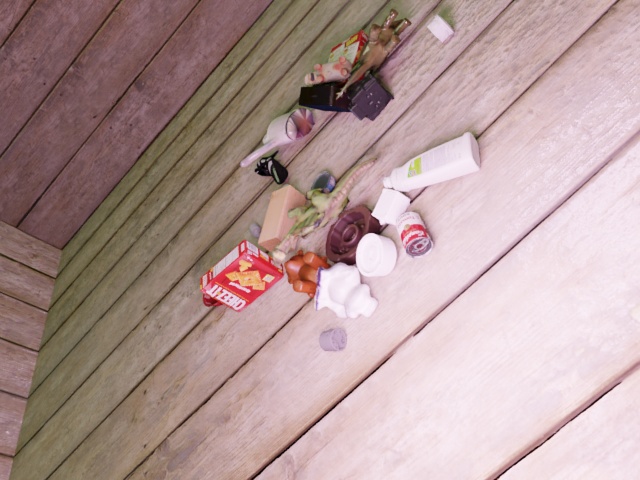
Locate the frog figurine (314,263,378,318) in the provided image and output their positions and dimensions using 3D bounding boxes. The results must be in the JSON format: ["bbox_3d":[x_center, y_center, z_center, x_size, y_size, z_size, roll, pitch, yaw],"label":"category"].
[{"bbox_3d":[0.074,0.132,1.305,0.160,0.138,0.122,11,-7,17],"label":"frog figurine"}]

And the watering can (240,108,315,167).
[{"bbox_3d":[-0.153,-0.406,1.998,0.223,0.354,0.102,-4,-48,50],"label":"watering can"}]

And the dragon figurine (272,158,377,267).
[{"bbox_3d":[0.004,-0.073,1.455,0.405,0.121,0.247,-43,13,20],"label":"dragon figurine"}]
